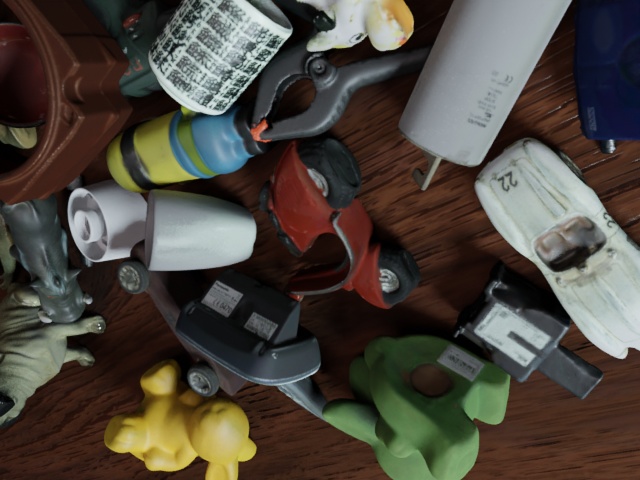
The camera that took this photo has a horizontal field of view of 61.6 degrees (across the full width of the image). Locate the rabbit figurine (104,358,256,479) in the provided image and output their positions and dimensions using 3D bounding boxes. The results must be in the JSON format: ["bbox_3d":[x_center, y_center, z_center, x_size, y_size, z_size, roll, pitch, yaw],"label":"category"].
[{"bbox_3d":[-0.147,0.233,0.639,0.173,0.122,0.162,-19,112,40],"label":"rabbit figurine"}]

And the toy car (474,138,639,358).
[{"bbox_3d":[0.208,0.008,0.430,0.073,0.056,0.201,-40,88,31],"label":"toy car"}]

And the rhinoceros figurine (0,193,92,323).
[{"bbox_3d":[-0.337,0.017,0.667,0.112,0.073,0.190,32,134,40],"label":"rhinoceros figurine"}]

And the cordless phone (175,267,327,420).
[{"bbox_3d":[-0.056,0.127,0.585,0.147,0.089,0.184,21,152,36],"label":"cordless phone"}]

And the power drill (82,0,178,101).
[{"bbox_3d":[-0.187,-0.247,0.522,0.232,0.086,0.207,-22,105,29],"label":"power drill"}]

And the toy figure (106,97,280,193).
[{"bbox_3d":[-0.133,-0.097,0.538,0.180,0.089,0.082,-5,98,30],"label":"toy figure"}]

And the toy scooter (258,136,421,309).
[{"bbox_3d":[-0.001,-0.002,0.520,0.135,0.075,0.183,-28,99,32],"label":"toy scooter"}]

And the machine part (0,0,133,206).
[{"bbox_3d":[-0.298,-0.150,0.501,0.201,0.087,0.201,-37,95,22],"label":"machine part"}]

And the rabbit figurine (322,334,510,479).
[{"bbox_3d":[0.083,0.182,0.525,0.159,0.121,0.170,21,131,22],"label":"rabbit figurine"}]

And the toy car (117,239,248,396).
[{"bbox_3d":[-0.150,0.087,0.615,0.053,0.089,0.202,-30,95,30],"label":"toy car"}]

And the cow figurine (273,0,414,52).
[{"bbox_3d":[-0.008,-0.196,0.396,0.098,0.068,0.167,-31,98,41],"label":"cow figurine"}]

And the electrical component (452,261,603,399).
[{"bbox_3d":[0.186,0.082,0.472,0.119,0.048,0.074,30,119,13],"label":"electrical component"}]

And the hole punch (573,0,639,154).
[{"bbox_3d":[0.230,-0.123,0.355,0.116,0.092,0.142,-1,111,30],"label":"hole punch"}]

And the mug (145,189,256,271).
[{"bbox_3d":[-0.127,-0.012,0.566,0.107,0.110,0.080,5,111,-22],"label":"mug"}]

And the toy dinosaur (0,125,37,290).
[{"bbox_3d":[-0.462,-0.131,0.683,0.199,0.105,0.470,6,116,32],"label":"toy dinosaur"}]

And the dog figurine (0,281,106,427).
[{"bbox_3d":[-0.409,0.140,0.701,0.172,0.190,0.121,26,118,17],"label":"dog figurine"}]

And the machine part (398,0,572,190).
[{"bbox_3d":[0.126,-0.145,0.400,0.079,0.079,0.243,31,118,13],"label":"machine part"}]
